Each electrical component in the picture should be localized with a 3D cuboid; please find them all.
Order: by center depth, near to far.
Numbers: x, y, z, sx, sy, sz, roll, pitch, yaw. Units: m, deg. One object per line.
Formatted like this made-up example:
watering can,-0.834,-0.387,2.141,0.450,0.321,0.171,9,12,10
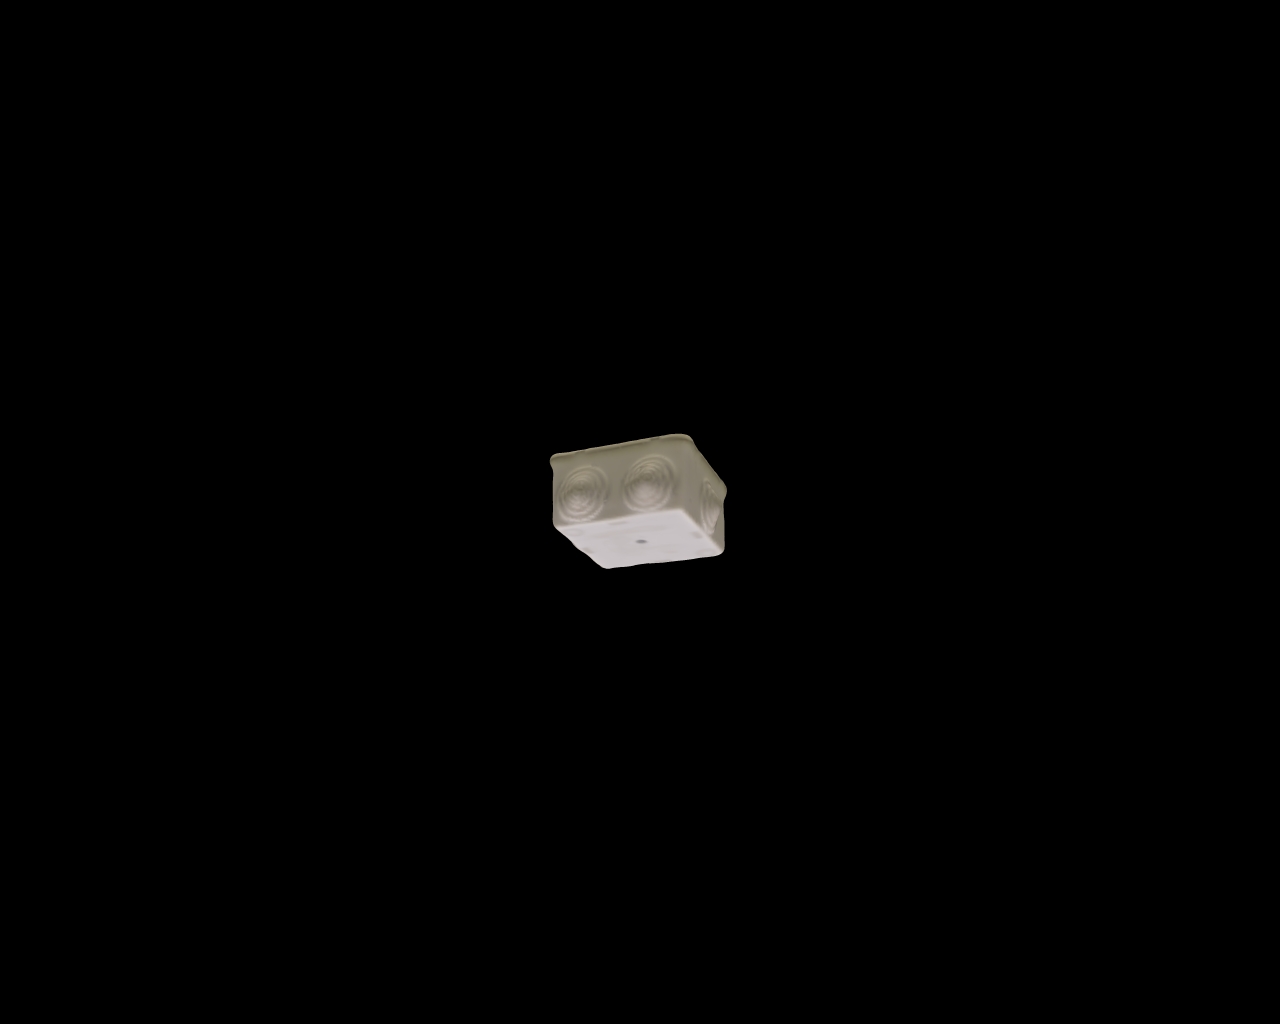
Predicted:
electrical component,0.001,-0.003,0.650,0.100,0.048,0.099,-8,-23,18
